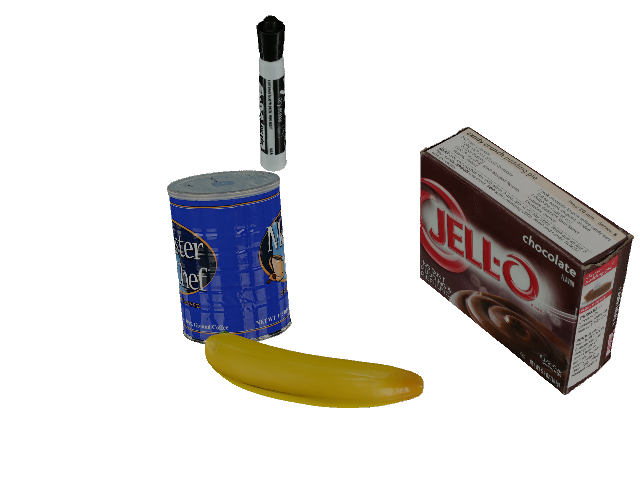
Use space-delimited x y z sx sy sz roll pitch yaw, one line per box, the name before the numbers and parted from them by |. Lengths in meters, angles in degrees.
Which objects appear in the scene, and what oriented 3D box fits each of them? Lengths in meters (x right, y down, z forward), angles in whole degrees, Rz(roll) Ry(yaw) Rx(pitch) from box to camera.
marker | -0.033 -0.100 0.735 0.020 0.121 0.020 0 43 -1
pudding box | 0.097 0.008 0.534 0.039 0.090 0.114 -32 49 -25
banana | -0.021 0.096 0.816 0.198 0.037 0.069 12 27 33
coffee can | -0.083 0.014 0.984 0.103 0.140 0.103 -4 14 1
